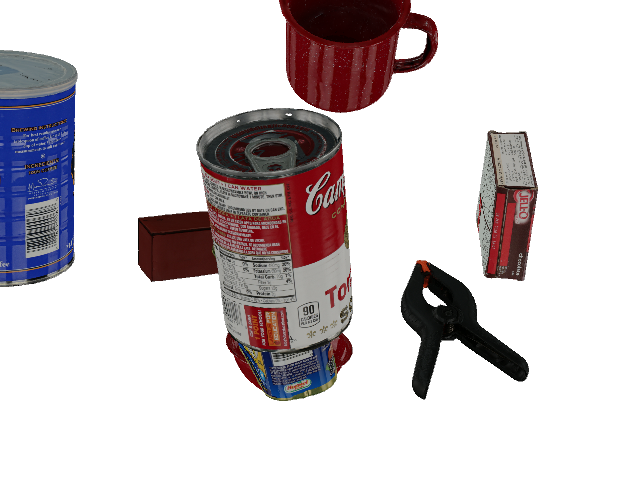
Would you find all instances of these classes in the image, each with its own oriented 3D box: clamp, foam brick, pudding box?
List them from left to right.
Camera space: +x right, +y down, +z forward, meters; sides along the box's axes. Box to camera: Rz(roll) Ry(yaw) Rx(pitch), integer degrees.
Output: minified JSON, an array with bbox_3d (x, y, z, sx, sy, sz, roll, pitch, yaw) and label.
[{"bbox_3d":[-0.140,0.005,1.072,0.078,0.051,0.053,-7,21,-23],"label":"foam brick"},{"bbox_3d":[0.140,0.089,1.096,0.120,0.171,0.039,2,-43,-12],"label":"clamp"},{"bbox_3d":[0.160,-0.032,0.919,0.039,0.090,0.113,4,31,1],"label":"pudding box"}]

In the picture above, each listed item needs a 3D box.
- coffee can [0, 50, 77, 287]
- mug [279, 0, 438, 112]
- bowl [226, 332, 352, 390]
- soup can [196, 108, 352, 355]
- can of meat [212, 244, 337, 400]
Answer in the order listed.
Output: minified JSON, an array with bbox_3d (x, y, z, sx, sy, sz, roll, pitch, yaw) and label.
[{"bbox_3d":[-0.222,-0.052,0.744,0.103,0.140,0.103,5,23,-2],"label":"coffee can"},{"bbox_3d":[0.028,-0.148,0.783,0.117,0.093,0.081,3,-32,-1],"label":"mug"},{"bbox_3d":[-0.041,0.154,1.362,0.162,0.055,0.162,5,22,-2],"label":"bowl"},{"bbox_3d":[-0.020,-0.004,0.518,0.068,0.102,0.068,-4,31,2],"label":"soup can"},{"bbox_3d":[-0.029,0.048,0.720,0.057,0.084,0.102,-17,28,-12],"label":"can of meat"}]
